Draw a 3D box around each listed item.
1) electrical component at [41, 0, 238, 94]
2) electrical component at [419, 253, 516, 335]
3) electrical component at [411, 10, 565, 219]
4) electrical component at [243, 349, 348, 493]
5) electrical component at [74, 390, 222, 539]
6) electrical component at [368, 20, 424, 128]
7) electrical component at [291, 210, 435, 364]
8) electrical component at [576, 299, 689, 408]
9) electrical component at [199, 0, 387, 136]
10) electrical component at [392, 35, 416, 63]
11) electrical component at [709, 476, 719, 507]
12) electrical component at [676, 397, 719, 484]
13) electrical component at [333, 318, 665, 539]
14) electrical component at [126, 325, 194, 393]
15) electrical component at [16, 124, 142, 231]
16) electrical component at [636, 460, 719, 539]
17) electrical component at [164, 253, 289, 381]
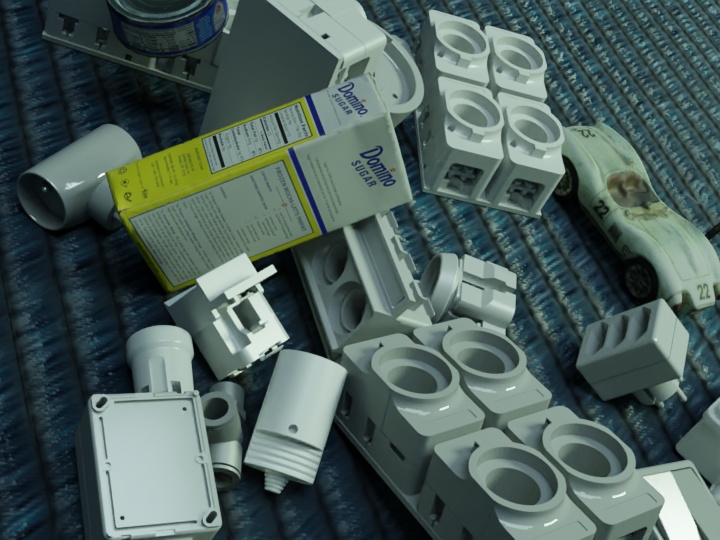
[{"bbox_3d":[-0.147,-0.210,0.870,0.186,0.060,0.105,17,45,-11],"label":"electrical component"},{"bbox_3d":[0.072,0.022,0.760,0.057,0.058,0.078,21,44,-10],"label":"electrical component"},{"bbox_3d":[0.107,-0.141,0.926,0.105,0.060,0.186,12,46,-16],"label":"electrical component"},{"bbox_3d":[-0.040,0.093,0.642,0.043,0.043,0.081,20,72,-7],"label":"electrical component"},{"bbox_3d":[-0.116,0.120,0.580,0.062,0.061,0.096,0,57,-26],"label":"electrical component"},{"bbox_3d":[-0.009,-0.150,0.874,0.108,0.060,0.108,22,44,-24],"label":"electrical component"},{"bbox_3d":[0.000,0.000,0.739,0.063,0.079,0.121,18,39,-42],"label":"electrical component"},{"bbox_3d":[0.207,0.071,0.779,0.076,0.066,0.047,50,40,-19],"label":"electrical component"},{"bbox_3d":[-0.050,-0.128,0.774,0.089,0.150,0.062,41,46,15],"label":"electrical component"},{"bbox_3d":[0.034,-0.175,0.942,0.035,0.035,0.061,-2,53,-27],"label":"electrical component"},{"bbox_3d":[0.247,0.169,0.716,0.048,0.048,0.062,41,52,14],"label":"electrical component"},{"bbox_3d":[0.303,0.127,0.772,0.109,0.056,0.109,45,46,18],"label":"electrical component"},{"bbox_3d":[0.076,0.106,0.643,0.105,0.060,0.186,-11,38,-33],"label":"electrical component"},{"bbox_3d":[-0.118,0.062,0.644,0.040,0.040,0.046,3,53,-23],"label":"electrical component"},{"bbox_3d":[-0.174,-0.053,0.722,0.079,0.043,0.077,36,44,9],"label":"electrical component"},{"bbox_3d":[0.193,0.163,0.682,0.062,0.061,0.096,-4,51,-28],"label":"electrical component"},{"bbox_3d":[-0.081,0.032,0.670,0.042,0.081,0.063,-31,90,-41],"label":"electrical component"}]
